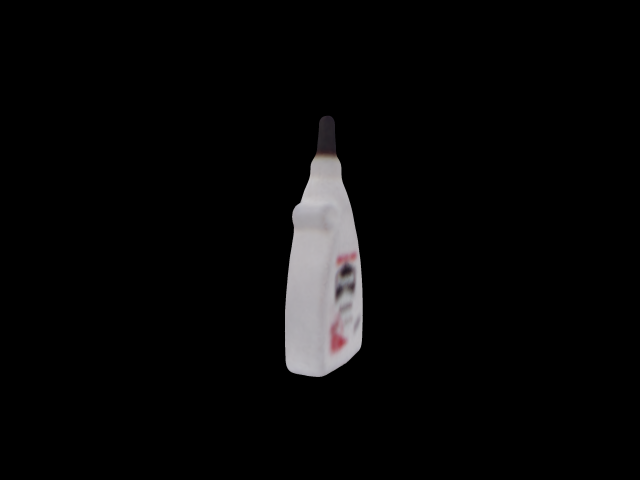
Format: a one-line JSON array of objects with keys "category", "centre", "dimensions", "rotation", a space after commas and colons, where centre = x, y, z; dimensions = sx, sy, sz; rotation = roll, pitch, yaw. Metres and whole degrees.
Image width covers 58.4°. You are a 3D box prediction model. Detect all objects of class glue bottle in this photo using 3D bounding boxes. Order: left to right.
[{"category": "glue bottle", "centre": [0.004, 0.001, 0.400], "dimensions": [0.037, 0.173, 0.078], "rotation": [3, 7, 22]}]
